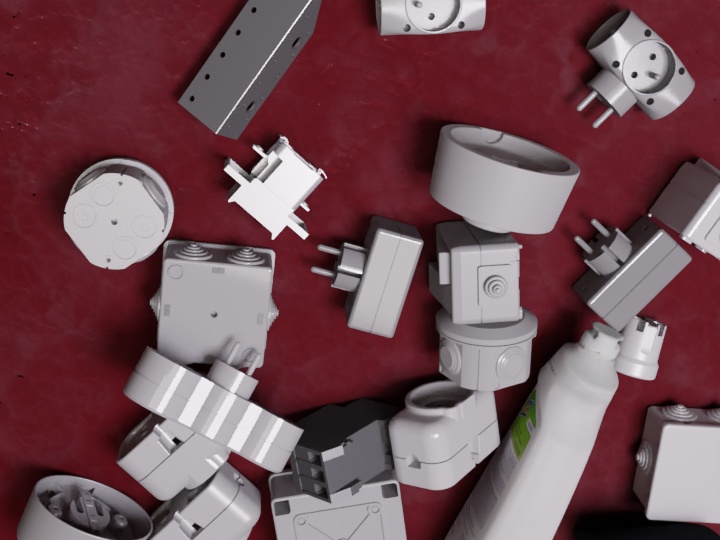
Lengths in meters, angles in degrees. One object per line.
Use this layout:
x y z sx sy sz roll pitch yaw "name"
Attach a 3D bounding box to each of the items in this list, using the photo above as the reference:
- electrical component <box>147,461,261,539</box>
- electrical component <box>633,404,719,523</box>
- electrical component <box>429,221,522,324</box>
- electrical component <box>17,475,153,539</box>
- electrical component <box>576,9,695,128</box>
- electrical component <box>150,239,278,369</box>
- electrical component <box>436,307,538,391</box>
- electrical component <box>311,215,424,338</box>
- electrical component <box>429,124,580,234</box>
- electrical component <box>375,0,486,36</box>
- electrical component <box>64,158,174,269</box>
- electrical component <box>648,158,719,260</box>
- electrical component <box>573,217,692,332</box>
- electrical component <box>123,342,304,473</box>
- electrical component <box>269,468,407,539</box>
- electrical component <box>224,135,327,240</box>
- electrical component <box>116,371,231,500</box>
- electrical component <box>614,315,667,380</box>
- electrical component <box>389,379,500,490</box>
-0.130 0.210 0.897 0.095 0.053 0.059 -43 105 8 "electrical component"
0.287 0.165 0.922 0.100 0.048 0.099 4 106 -6 "electrical component"
0.088 0.002 0.832 0.061 0.096 0.061 -4 107 -3 "electrical component"
-0.222 0.205 0.865 0.099 0.099 0.064 29 108 -12 "electrical component"
0.202 -0.144 0.825 0.077 0.044 0.079 43 99 -15 "electrical component"
-0.114 0.028 0.846 0.100 0.048 0.099 5 106 -8 "electrical component"
0.100 0.057 0.859 0.080 0.080 0.051 -2 112 -4 "electrical component"
0.000 0.000 0.849 0.076 0.047 0.083 15 105 -9 "electrical component"
0.104 -0.063 0.811 0.108 0.108 0.060 13 111 -8 "electrical component"
0.051 -0.215 0.792 0.077 0.044 0.079 -4 106 -4 "electrical component"
-0.184 -0.042 0.819 0.080 0.051 0.080 -1 107 -4 "electrical component"
0.279 -0.043 0.835 0.062 0.096 0.061 31 101 -13 "electrical component"
0.205 -0.009 0.864 0.076 0.047 0.083 41 99 -14 "electrical component"
-0.102 0.091 0.817 0.138 0.052 0.073 31 83 -19 "electrical component"
-0.016 0.220 0.908 0.109 0.056 0.108 -9 107 -2 "electrical component"
-0.064 -0.065 0.828 0.081 0.042 0.063 41 97 -15 "electrical component"
-0.142 0.137 0.874 0.095 0.053 0.059 -42 105 8 "electrical component"
0.231 0.063 0.893 0.040 0.040 0.046 13 98 -9 "electrical component"
0.068 0.127 0.868 0.054 0.095 0.059 4 111 38 "electrical component"
